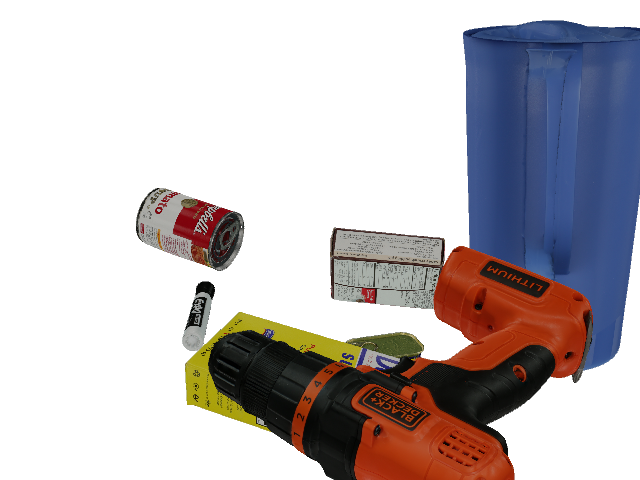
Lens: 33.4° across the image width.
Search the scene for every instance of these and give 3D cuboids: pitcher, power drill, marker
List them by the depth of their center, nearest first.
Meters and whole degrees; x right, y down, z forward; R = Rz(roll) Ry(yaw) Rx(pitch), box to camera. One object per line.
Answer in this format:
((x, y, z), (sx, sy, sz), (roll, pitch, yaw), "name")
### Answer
((0.055, 0.070, 0.606), (0.185, 0.057, 0.187), (25, 39, 29), "power drill")
((0.163, -0.031, 0.755), (0.149, 0.243, 0.145), (-10, 18, -28), "pitcher")
((-0.113, 0.068, 0.998), (0.020, 0.020, 0.121), (0, 21, 0), "marker")

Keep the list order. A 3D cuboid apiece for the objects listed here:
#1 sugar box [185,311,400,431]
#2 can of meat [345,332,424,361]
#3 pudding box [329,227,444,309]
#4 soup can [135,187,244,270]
((-0.007, 0.113, 0.825), (0.176, 0.048, 0.093), (12, 29, 21), "sugar box")
((0.082, 0.175, 1.414), (0.102, 0.084, 0.057), (-6, 25, -21), "can of meat")
((0.066, 0.029, 1.074), (0.113, 0.039, 0.090), (4, -32, 4), "pudding box")
((-0.145, -0.014, 1.188), (0.102, 0.068, 0.068), (19, 8, 23), "soup can")
